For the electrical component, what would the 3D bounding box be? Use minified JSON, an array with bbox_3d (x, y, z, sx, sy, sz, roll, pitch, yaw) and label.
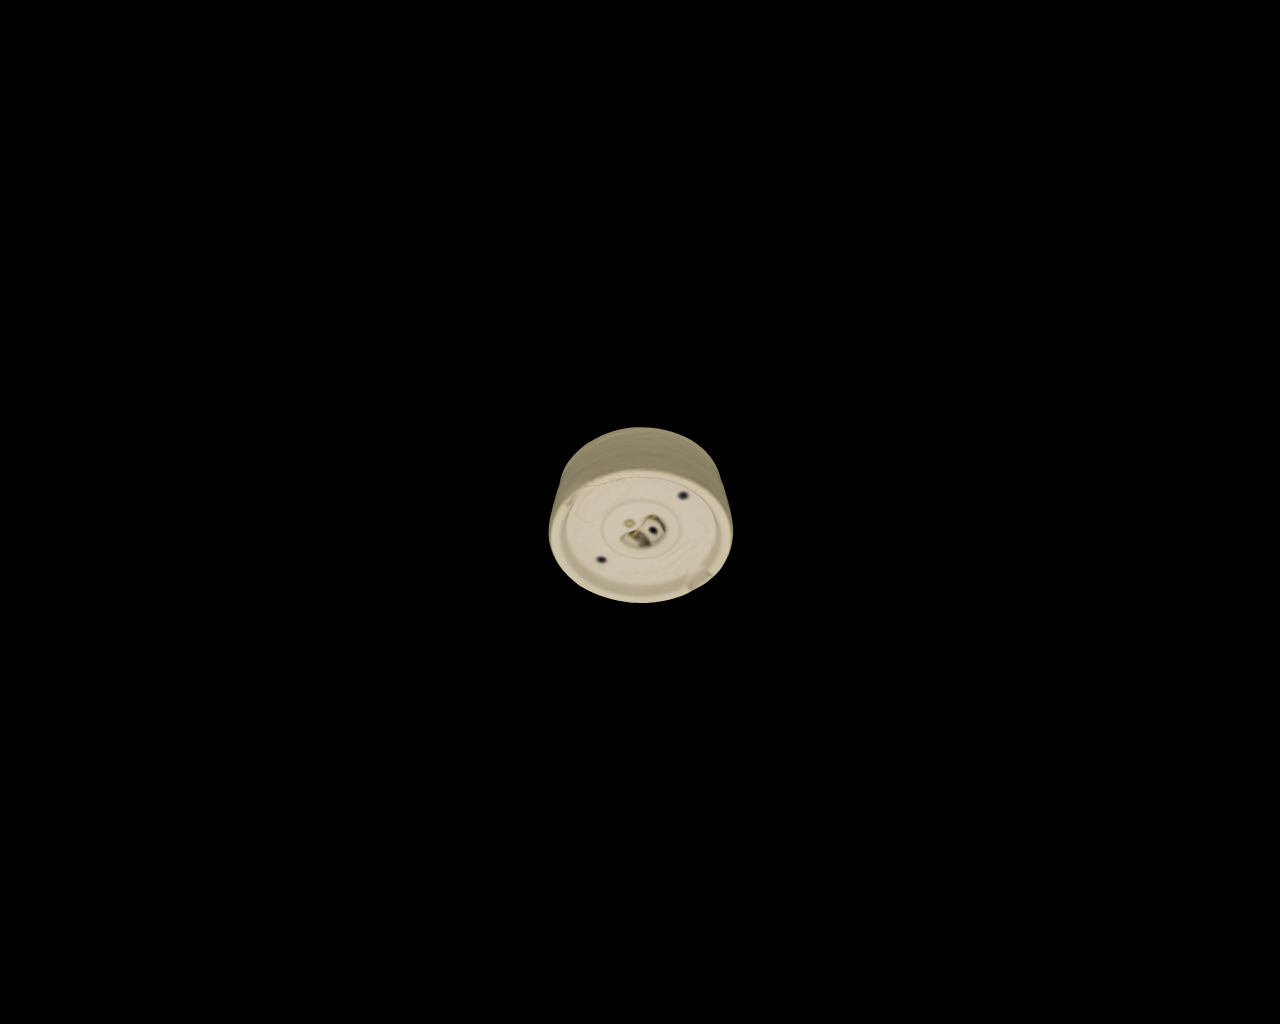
[{"bbox_3d":[0.001,-0.003,0.650,0.108,0.108,0.060,0,41,0],"label":"electrical component"}]
